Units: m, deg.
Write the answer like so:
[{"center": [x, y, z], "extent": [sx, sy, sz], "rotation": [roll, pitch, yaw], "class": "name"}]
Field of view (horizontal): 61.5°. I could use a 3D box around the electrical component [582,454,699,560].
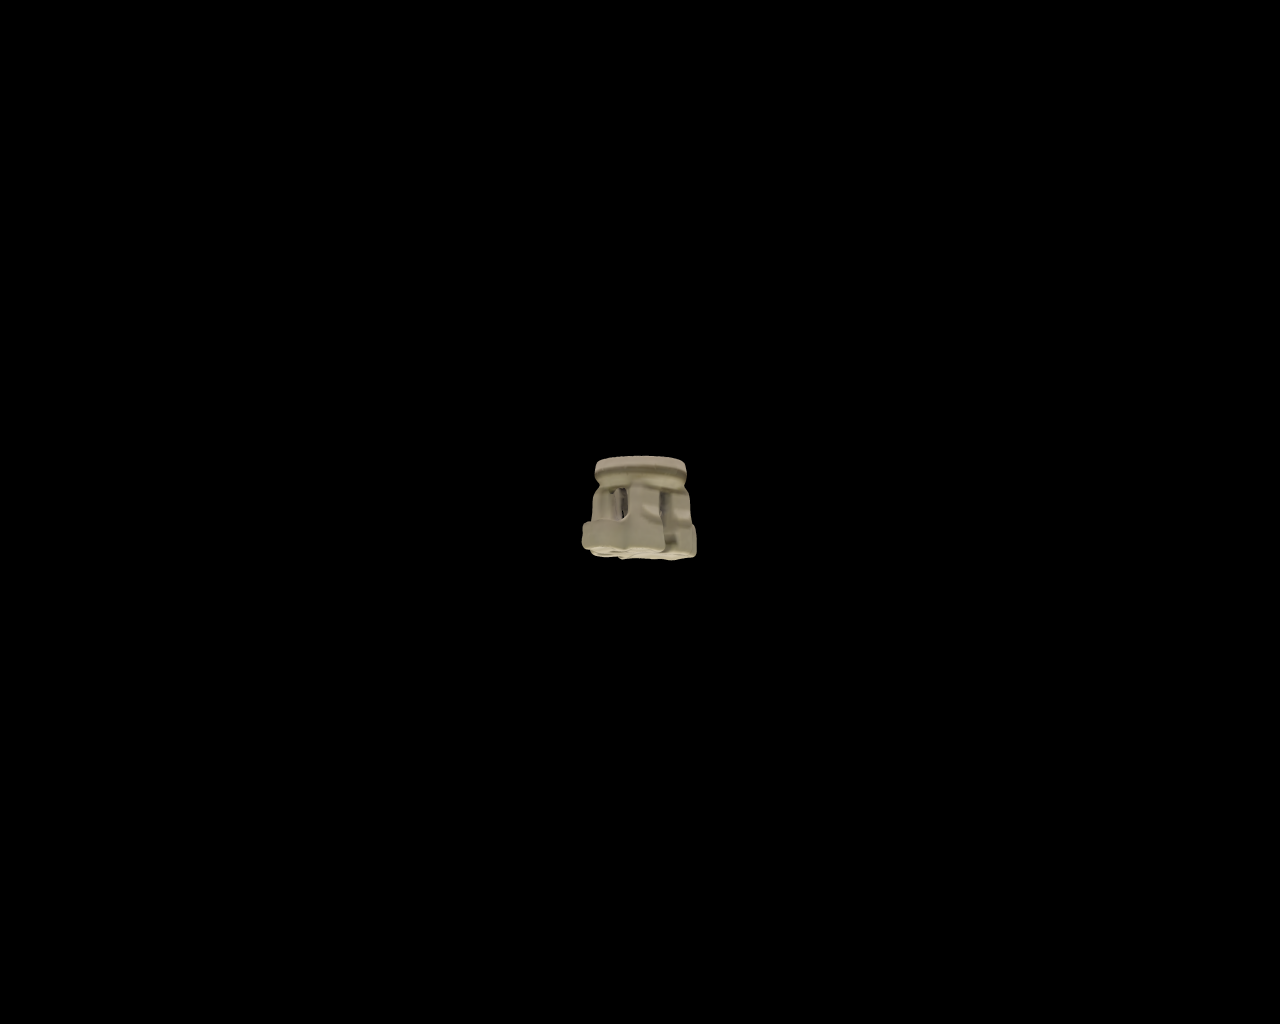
[{"center": [0.001, -0.003, 0.650], "extent": [0.078, 0.057, 0.058], "rotation": [8, -11, -43], "class": "electrical component"}]
